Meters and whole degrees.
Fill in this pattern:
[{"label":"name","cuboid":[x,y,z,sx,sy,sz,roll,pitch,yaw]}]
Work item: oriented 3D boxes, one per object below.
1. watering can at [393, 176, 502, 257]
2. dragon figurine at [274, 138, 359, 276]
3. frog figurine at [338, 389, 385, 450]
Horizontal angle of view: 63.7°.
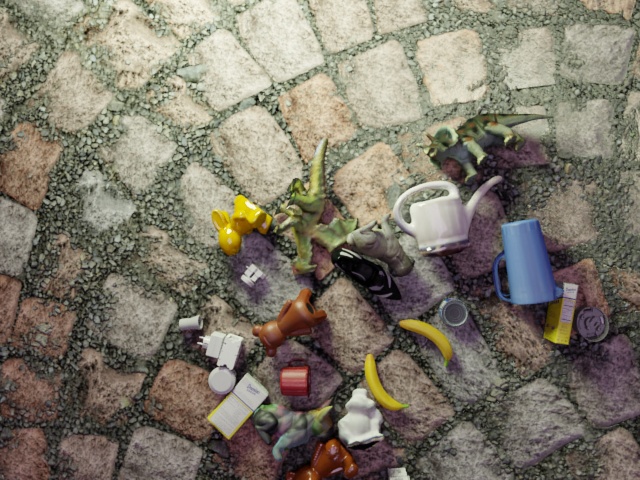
[{"label":"watering can","cuboid":[0.394,-0.071,1.534,0.348,0.104,0.225,-11,87,-2]},{"label":"dragon figurine","cuboid":[0.005,-0.079,1.563,0.241,0.123,0.410,30,91,-15]},{"label":"frog figurine","cuboid":[0.117,0.533,1.534,0.137,0.120,0.163,-21,52,9]}]
